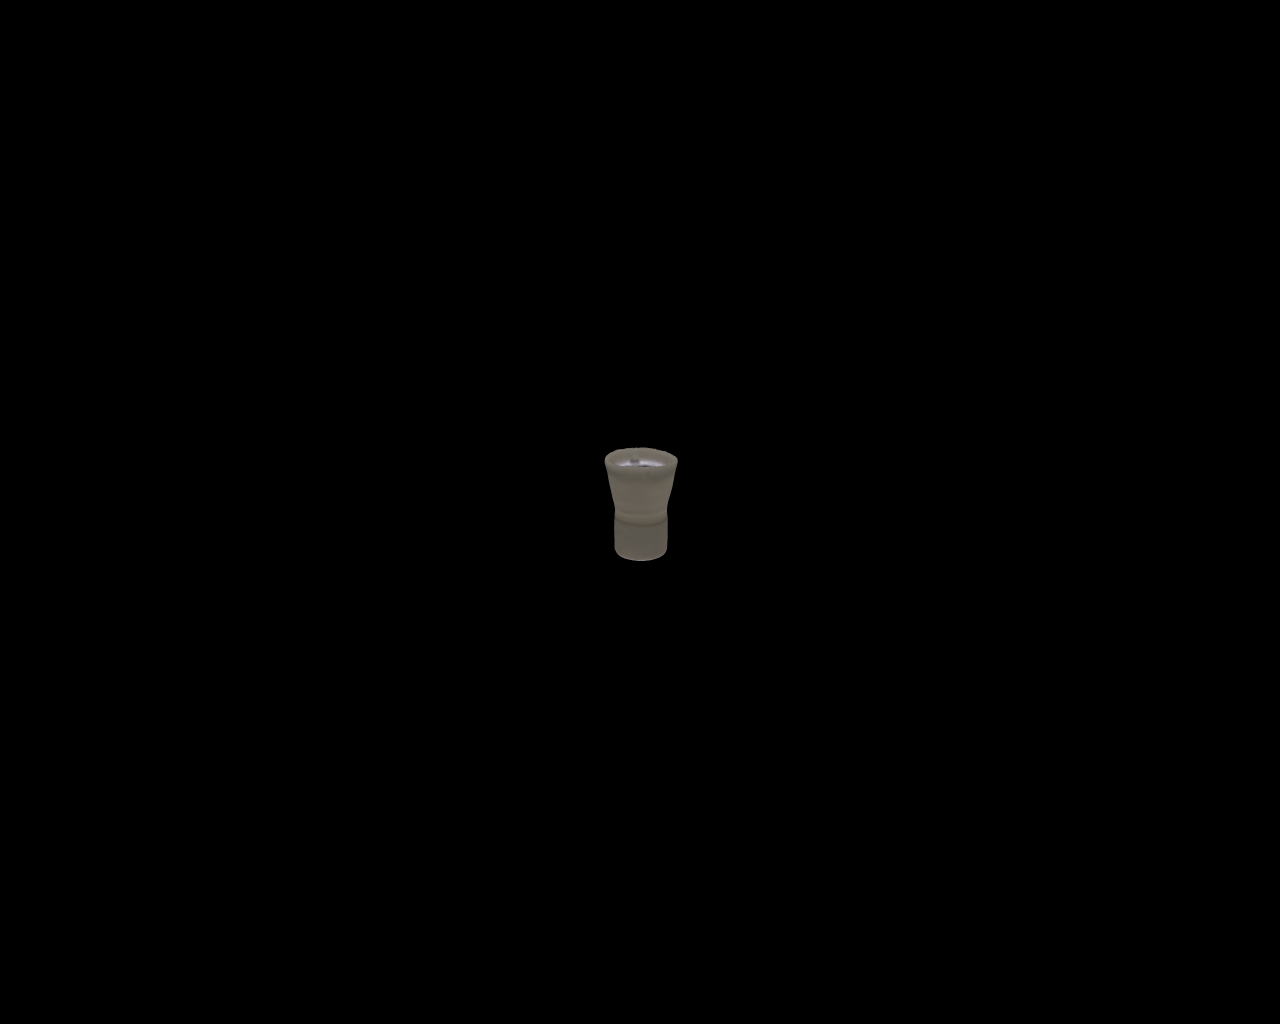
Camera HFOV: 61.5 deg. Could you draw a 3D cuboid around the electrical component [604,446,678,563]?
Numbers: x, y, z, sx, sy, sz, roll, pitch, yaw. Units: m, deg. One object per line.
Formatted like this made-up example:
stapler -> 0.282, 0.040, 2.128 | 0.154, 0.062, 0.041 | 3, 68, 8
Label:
electrical component -> 0.001, -0.003, 0.650 | 0.044, 0.065, 0.044 | 0, 21, 0
